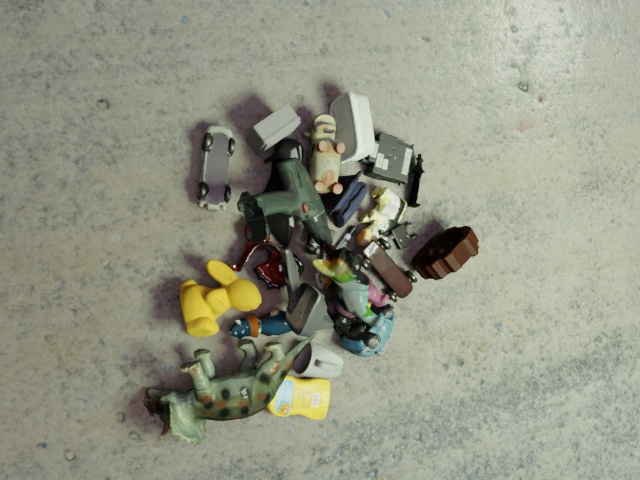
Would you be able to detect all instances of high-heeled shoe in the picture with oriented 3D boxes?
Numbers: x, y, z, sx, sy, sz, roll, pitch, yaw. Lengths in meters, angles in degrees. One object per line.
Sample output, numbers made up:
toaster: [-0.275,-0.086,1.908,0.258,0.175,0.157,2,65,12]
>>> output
high-heeled shoe: [-0.076,-0.119,1.318,0.145,0.086,0.248,-31,119,-50]

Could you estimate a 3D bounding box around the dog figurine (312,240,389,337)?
dog figurine: [0.050,0.108,1.250,0.219,0.191,0.108,48,42,-16]

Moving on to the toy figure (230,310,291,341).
toy figure: [-0.137,0.201,1.264,0.154,0.058,0.064,-4,82,-15]

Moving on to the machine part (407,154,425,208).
machine part: [0.255,-0.153,1.417,0.039,0.084,0.138,8,92,6]

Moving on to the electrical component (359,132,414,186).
electrical component: [0.171,-0.213,1.401,0.134,0.058,0.115,17,79,-17]

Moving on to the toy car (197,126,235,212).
toy car: [-0.243,-0.166,1.254,0.073,0.056,0.201,6,85,-25]

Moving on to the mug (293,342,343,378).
mug: [0.007,0.293,1.287,0.107,0.110,0.081,21,74,-31]

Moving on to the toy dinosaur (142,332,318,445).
toy dinosaur: [-0.183,0.327,1.180,0.405,0.131,0.192,-8,99,-15]

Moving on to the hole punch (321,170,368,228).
hole punch: [0.065,-0.094,1.330,0.092,0.116,0.142,44,74,-20]

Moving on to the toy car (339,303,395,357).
toy car: [0.130,0.233,1.341,0.161,0.109,0.102,-50,126,-27]

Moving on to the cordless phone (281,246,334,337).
cordless phone: [-0.043,0.107,1.187,0.089,0.147,0.184,-16,104,-14]

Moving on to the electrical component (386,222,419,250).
electrical component: [0.214,-0.007,1.421,0.094,0.021,0.063,-29,97,-20]

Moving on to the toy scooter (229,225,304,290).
toy scooter: [-0.133,0.053,1.267,0.135,0.075,0.184,-44,98,-16]

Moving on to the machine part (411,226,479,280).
machine part: [0.323,0.034,1.381,0.179,0.179,0.056,-42,103,-17]

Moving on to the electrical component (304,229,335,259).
electrical component: [-0.002,-0.005,1.332,0.078,0.045,0.102,22,79,-15]

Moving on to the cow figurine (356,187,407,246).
cow figurine: [0.158,-0.047,1.382,0.098,0.068,0.167,30,78,-22]

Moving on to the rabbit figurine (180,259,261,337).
rabbit figurine: [-0.221,0.130,1.209,0.173,0.121,0.162,-13,68,0]

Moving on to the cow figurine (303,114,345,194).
cow figurine: [0.009,-0.210,1.315,0.085,0.127,0.194,1,94,-20]

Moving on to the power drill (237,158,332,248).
power drill: [-0.072,-0.060,1.200,0.207,0.086,0.231,-24,100,-37]

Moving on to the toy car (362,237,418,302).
toy car: [0.170,0.074,1.362,0.089,0.053,0.202,-44,119,-1]
